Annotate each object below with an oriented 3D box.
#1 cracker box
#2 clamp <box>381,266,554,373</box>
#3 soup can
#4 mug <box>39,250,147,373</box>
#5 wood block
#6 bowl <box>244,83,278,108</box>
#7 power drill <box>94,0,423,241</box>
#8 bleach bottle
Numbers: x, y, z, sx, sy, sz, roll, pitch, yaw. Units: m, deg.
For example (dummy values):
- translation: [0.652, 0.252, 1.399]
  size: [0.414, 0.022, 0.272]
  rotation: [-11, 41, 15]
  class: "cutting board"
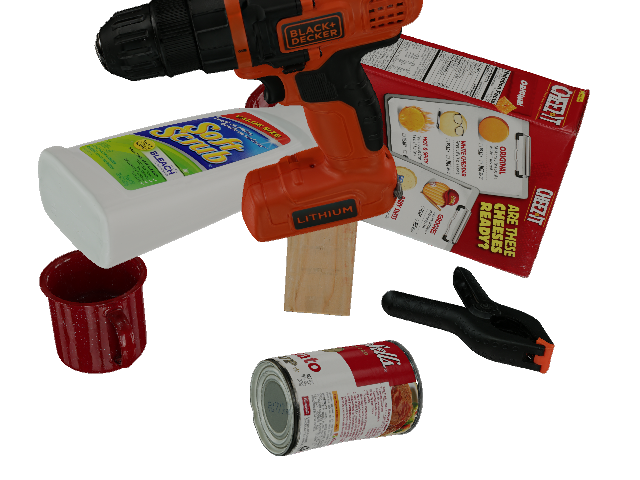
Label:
- translation: [0.095, -0.077, 0.885]
  size: [0.214, 0.164, 0.072]
  rotation: [19, 48, 11]
  class: "cracker box"
- translation: [0.158, 0.073, 1.035]
  size: [0.172, 0.039, 0.120]
  rotation: [27, 38, 31]
  class: "clamp"
- translation: [0.010, 0.109, 0.741]
  size: [0.102, 0.068, 0.069]
  rotation: [-5, 2, -30]
  class: "soup can"
- translation: [-0.191, 0.069, 0.942]
  size: [0.093, 0.081, 0.117]
  rotation: [-20, 37, -29]
  class: "mug"
- translation: [0.003, -0.016, 1.389]
  size: [0.090, 0.206, 0.091]
  rotation: [4, 25, 0]
  class: "wood block"
- translation: [0.001, -0.126, 1.149]
  size: [0.162, 0.055, 0.162]
  rotation: [-4, 39, 3]
  class: "bowl"
- translation: [-0.026, -0.081, 0.643]
  size: [0.184, 0.057, 0.187]
  rotation: [-12, -39, -1]
  class: "power drill"
- translation: [-0.085, -0.063, 0.838]
  size: [0.250, 0.068, 0.103]
  rotation: [-25, 50, -34]
  class: "bleach bottle"
